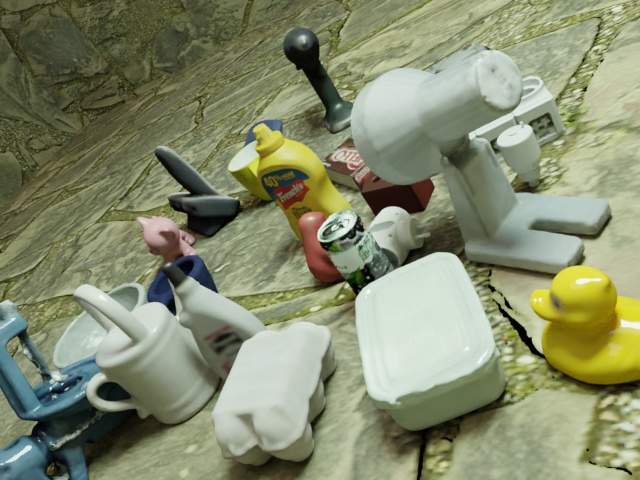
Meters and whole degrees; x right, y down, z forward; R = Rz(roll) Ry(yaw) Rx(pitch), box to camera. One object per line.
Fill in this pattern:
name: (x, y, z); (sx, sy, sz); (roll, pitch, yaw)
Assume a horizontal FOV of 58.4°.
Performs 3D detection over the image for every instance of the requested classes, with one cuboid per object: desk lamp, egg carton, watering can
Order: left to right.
watering can: (-0.209, 0.115, 0.679); (0.100, 0.194, 0.173); (-14, 35, 34)
egg carton: (-0.043, 0.152, 0.579); (0.107, 0.069, 0.150); (-18, 33, 29)
desk lamp: (0.153, -0.085, 0.580); (0.118, 0.214, 0.202); (-48, 31, -23)

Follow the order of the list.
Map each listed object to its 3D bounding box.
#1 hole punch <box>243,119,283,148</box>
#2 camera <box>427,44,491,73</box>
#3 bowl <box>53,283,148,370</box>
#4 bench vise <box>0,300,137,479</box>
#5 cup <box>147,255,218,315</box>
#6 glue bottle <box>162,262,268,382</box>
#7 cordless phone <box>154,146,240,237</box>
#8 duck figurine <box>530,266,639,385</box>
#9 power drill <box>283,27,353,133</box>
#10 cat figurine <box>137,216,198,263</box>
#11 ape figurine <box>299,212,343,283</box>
hole punch: (-0.109, -0.175, 1.128); (0.108, 0.091, 0.101); (1, 44, 47)
camera: (0.197, -0.221, 0.861); (0.137, 0.101, 0.142); (-40, 29, -9)
bowl: (-0.312, 0.148, 0.866); (0.167, 0.075, 0.167); (-26, 29, 16)
bench vise: (-0.326, 0.189, 0.663); (0.121, 0.220, 0.207); (-17, 33, 29)
cup: (-0.180, 0.091, 0.791); (0.091, 0.095, 0.118); (-19, 32, 26)
glue bottle: (-0.122, 0.089, 0.650); (0.078, 0.173, 0.037); (-32, 29, 6)
cordless phone: (-0.248, -0.106, 1.069); (0.147, 0.185, 0.094); (8, 50, 52)
duck figurine: (0.212, 0.057, 0.436); (0.104, 0.086, 0.077); (-7, 39, 41)
power drill: (-0.002, -0.318, 1.107); (0.075, 0.209, 0.229); (-33, 28, 3)
cat figurine: (-0.278, -0.007, 1.021); (0.067, 0.118, 0.127); (-37, 28, -3)
ape figurine: (0.007, 0.003, 0.731); (0.076, 0.092, 0.077); (-37, 28, -5)
